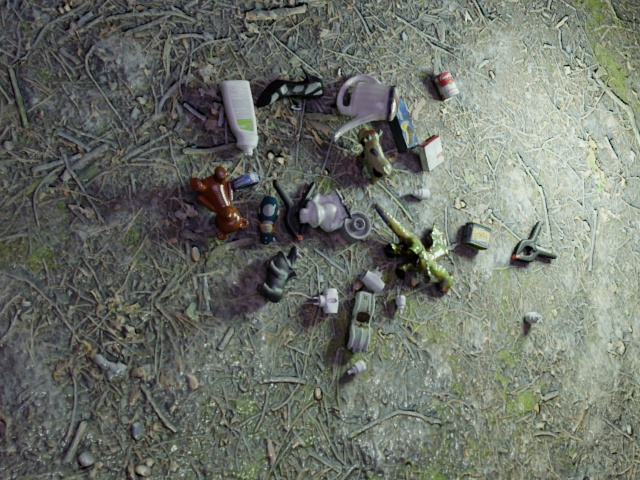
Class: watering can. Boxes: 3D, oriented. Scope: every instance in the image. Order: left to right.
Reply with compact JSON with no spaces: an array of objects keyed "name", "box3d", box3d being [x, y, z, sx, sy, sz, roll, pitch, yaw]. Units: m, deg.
[{"name":"watering can","box3d":[0.163,-0.464,1.825,0.224,0.101,0.355,8,57,10]}]

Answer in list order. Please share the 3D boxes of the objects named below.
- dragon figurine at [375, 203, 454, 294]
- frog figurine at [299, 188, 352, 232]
[{"name":"dragon figurine","box3d":[0.361,0.016,1.847,0.246,0.121,0.410,-26,90,-41]},{"name":"frog figurine","box3d":[0.005,-0.086,1.709,0.160,0.123,0.136,-26,106,-13]}]
